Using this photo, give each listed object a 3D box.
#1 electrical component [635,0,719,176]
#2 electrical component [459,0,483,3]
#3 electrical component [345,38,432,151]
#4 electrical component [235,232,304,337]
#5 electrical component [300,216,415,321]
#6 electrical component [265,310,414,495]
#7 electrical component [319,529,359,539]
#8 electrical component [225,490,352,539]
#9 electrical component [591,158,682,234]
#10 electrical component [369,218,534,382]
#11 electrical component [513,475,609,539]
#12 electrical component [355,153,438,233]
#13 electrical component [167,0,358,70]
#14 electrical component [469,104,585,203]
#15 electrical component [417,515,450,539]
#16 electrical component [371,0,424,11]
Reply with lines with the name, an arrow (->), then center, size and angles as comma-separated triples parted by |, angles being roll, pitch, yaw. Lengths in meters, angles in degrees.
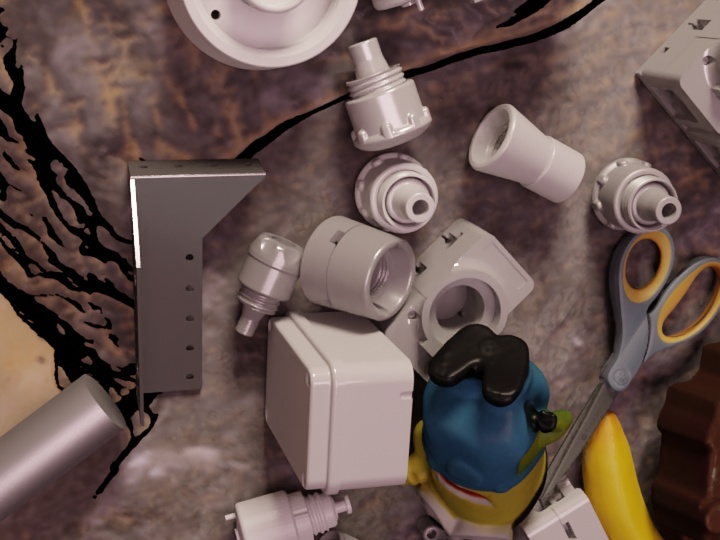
electrical component -> 0.264, -0.101, 0.684 | 0.089, 0.061, 0.150 | -46, 111, 0
electrical component -> 0.073, -0.235, 0.597 | 0.089, 0.061, 0.150 | -21, 109, -9
electrical component -> 0.011, -0.103, 0.627 | 0.048, 0.048, 0.062 | -22, 103, -8
electrical component -> -0.058, 0.011, 0.643 | 0.035, 0.035, 0.061 | 21, 100, -19
electrical component -> 0.000, 0.000, 0.636 | 0.055, 0.047, 0.055 | -28, 126, -46
electrical component -> -0.016, 0.074, 0.630 | 0.057, 0.113, 0.078 | -1, 105, -17
electrical component -> -0.003, 0.220, 0.710 | 0.077, 0.043, 0.079 | 30, 96, -20
electrical component -> -0.044, 0.159, 0.684 | 0.078, 0.040, 0.040 | -14, 108, -11
electrical component -> 0.179, -0.043, 0.677 | 0.048, 0.062, 0.048 | -4, 106, -14
electrical component -> 0.056, 0.019, 0.664 | 0.089, 0.055, 0.050 | -44, 111, 0
electrical component -> 0.138, 0.191, 0.735 | 0.056, 0.050, 0.089 | -30, 110, -5
electrical component -> 0.026, -0.042, 0.636 | 0.048, 0.062, 0.048 | -4, 105, -15
electrical component -> -0.051, -0.161, 0.585 | 0.108, 0.060, 0.108 | -4, 106, -14
electrical component -> 0.106, -0.069, 0.663 | 0.065, 0.044, 0.044 | 24, 97, -24
electrical component -> 0.073, 0.193, 0.716 | 0.066, 0.055, 0.048 | 32, 95, -20
electrical component -> 0.016, -0.184, 0.607 | 0.040, 0.040, 0.078 | -24, 109, -8
